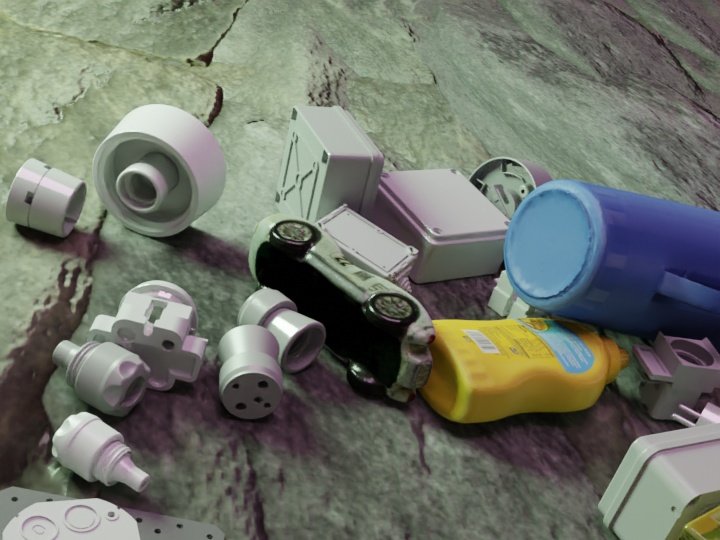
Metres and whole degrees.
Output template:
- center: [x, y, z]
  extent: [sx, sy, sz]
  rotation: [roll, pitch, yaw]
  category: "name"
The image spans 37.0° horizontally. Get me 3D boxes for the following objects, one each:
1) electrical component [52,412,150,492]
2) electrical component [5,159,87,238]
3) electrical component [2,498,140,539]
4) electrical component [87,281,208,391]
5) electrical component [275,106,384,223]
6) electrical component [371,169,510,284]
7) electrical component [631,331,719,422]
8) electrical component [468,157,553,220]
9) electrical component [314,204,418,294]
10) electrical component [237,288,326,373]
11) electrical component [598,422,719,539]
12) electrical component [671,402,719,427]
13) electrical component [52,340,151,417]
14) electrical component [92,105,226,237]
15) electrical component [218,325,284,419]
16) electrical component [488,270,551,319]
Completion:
- center: [-0.154, 0.114, 0.651]
  extent: [0.061, 0.035, 0.035]
  rotation: [29, 30, 16]
  category: "electrical component"
- center: [-0.257, -0.058, 0.883]
  extent: [0.047, 0.055, 0.055]
  rotation: [21, 28, -1]
  category: "electrical component"
- center: [-0.148, 0.159, 0.548]
  extent: [0.080, 0.051, 0.080]
  rotation: [12, 33, -8]
  category: "electrical component"
- center: [-0.146, 0.044, 0.757]
  extent: [0.078, 0.058, 0.057]
  rotation: [14, 31, -4]
  category: "electrical component"
- center: [-0.031, -0.082, 0.990]
  extent: [0.056, 0.108, 0.108]
  rotation: [0, 32, -24]
  category: "electrical component"
- center: [0.073, -0.044, 1.025]
  extent: [0.109, 0.056, 0.108]
  rotation: [-7, 42, -37]
  category: "electrical component"
- center: [0.263, 0.090, 0.886]
  extent: [0.081, 0.063, 0.042]
  rotation: [9, 29, -16]
  category: "electrical component"
- center: [0.147, -0.063, 1.068]
  extent: [0.099, 0.099, 0.064]
  rotation: [36, 27, 32]
  category: "electrical component"
- center: [0.000, 0.000, 0.917]
  extent: [0.096, 0.061, 0.062]
  rotation: [33, 32, 12]
  category: "electrical component"
- center: [-0.060, 0.045, 0.814]
  extent: [0.055, 0.045, 0.045]
  rotation: [35, 33, 31]
  category: "electrical component"
- center: [0.230, 0.153, 0.741]
  extent: [0.113, 0.078, 0.057]
  rotation: [-3, 37, -32]
  category: "electrical component"
- center: [0.285, 0.130, 0.849]
  extent: [0.079, 0.043, 0.077]
  rotation: [29, 30, 20]
  category: "electrical component"
- center: [-0.175, 0.067, 0.714]
  extent: [0.062, 0.043, 0.043]
  rotation: [25, 29, 17]
  category: "electrical component"
- center: [-0.175, -0.079, 0.915]
  extent: [0.108, 0.108, 0.060]
  rotation: [20, 34, 7]
  category: "electrical component"
- center: [-0.077, 0.072, 0.756]
  extent: [0.045, 0.045, 0.055]
  rotation: [9, 30, -14]
  category: "electrical component"
- center: [0.150, 0.017, 0.966]
  extent: [0.048, 0.055, 0.066]
  rotation: [-11, 38, -41]
  category: "electrical component"
